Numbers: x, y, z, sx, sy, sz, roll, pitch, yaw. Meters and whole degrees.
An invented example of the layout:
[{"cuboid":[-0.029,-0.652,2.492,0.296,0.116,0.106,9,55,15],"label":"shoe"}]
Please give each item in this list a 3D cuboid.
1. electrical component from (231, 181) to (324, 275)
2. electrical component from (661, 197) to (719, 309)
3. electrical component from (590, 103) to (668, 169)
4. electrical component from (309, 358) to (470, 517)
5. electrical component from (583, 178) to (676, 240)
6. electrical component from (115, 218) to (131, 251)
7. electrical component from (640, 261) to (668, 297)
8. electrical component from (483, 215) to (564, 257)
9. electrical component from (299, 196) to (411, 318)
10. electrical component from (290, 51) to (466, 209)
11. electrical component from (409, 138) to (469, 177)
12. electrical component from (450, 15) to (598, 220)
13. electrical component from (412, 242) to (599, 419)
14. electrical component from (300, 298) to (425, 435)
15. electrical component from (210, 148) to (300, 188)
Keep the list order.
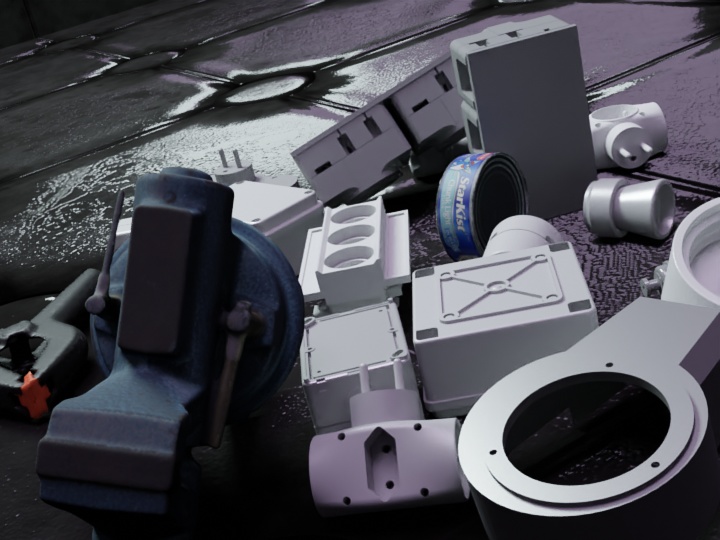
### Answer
[{"cuboid":[-0.088,-0.033,0.917,0.078,0.057,0.113,-32,29,-36],"label":"electrical component"},{"cuboid":[0.228,0.001,0.611,0.108,0.060,0.108,-7,45,7],"label":"electrical component"},{"cuboid":[0.229,-0.112,0.934,0.077,0.044,0.079,-14,23,-1],"label":"electrical component"},{"cuboid":[0.014,0.086,0.568,0.077,0.079,0.043,-9,-18,11],"label":"electrical component"},{"cuboid":[0.200,-0.046,0.799,0.055,0.045,0.045,5,29,37],"label":"electrical component"},{"cuboid":[-0.183,-0.015,0.939,0.066,0.047,0.076,-10,23,9],"label":"electrical component"},{"cuboid":[0.219,0.002,0.686,0.078,0.040,0.040,-15,23,-2],"label":"electrical component"},{"cuboid":[0.110,-0.003,0.741,0.055,0.055,0.047,-2,29,25],"label":"electrical component"},{"cuboid":[0.000,0.000,0.783,0.079,0.063,0.121,-11,23,7],"label":"electrical component"},{"cuboid":[0.037,-0.121,0.952,0.186,0.060,0.105,-33,-2,1],"label":"electrical component"},{"cuboid":[0.077,-0.114,1.027,0.062,0.043,0.043,-11,23,1],"label":"electrical component"},{"cuboid":[0.134,-0.120,0.871,0.089,0.150,0.061,-16,24,-4],"label":"electrical component"},{"cuboid":[0.089,0.034,0.664,0.109,0.056,0.108,-11,23,7],"label":"electrical component"},{"cuboid":[0.000,0.063,0.641,0.062,0.061,0.096,-13,23,1],"label":"electrical component"},{"cuboid":[-0.116,-0.081,1.020,0.138,0.073,0.052,6,30,39],"label":"electrical component"}]
